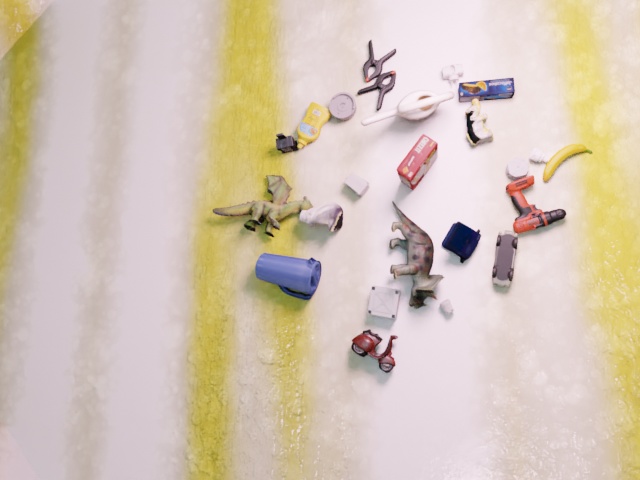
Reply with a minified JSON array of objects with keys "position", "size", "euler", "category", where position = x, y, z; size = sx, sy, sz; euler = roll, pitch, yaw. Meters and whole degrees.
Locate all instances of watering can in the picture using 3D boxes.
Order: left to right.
[{"position":[0.326,-0.493,1.927],"size":[0.346,0.226,0.103],"euler":[-14,99,12],"category":"watering can"}]

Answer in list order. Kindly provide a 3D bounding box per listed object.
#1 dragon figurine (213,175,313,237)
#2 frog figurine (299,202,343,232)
[{"position":[-0.217,-0.155,2.093],"size":[0.411,0.120,0.246],"euler":[19,71,14],"category":"dragon figurine"},{"position":[0.006,-0.101,1.997],"size":[0.160,0.140,0.120],"euler":[23,126,17],"category":"frog figurine"}]
